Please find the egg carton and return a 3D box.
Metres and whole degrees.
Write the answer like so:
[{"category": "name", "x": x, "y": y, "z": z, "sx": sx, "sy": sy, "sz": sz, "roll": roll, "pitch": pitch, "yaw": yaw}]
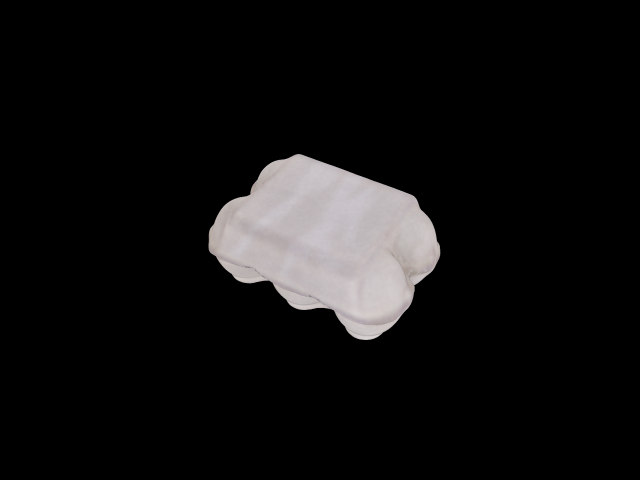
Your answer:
[{"category": "egg carton", "x": 0.004, "y": 0.001, "z": 0.400, "sx": 0.150, "sy": 0.069, "sz": 0.107, "roll": 22, "pitch": 49, "yaw": 21}]
